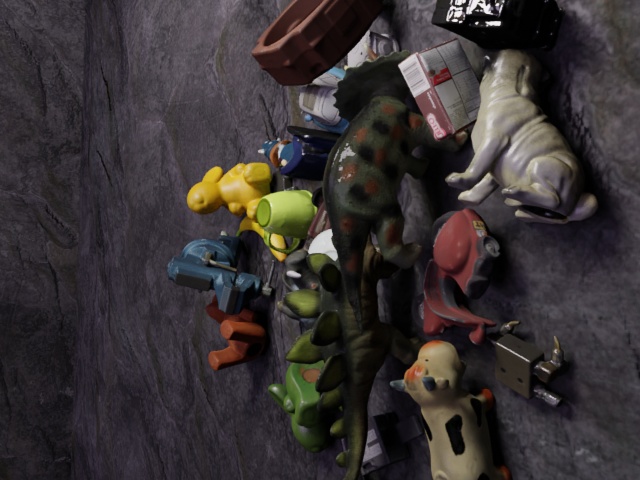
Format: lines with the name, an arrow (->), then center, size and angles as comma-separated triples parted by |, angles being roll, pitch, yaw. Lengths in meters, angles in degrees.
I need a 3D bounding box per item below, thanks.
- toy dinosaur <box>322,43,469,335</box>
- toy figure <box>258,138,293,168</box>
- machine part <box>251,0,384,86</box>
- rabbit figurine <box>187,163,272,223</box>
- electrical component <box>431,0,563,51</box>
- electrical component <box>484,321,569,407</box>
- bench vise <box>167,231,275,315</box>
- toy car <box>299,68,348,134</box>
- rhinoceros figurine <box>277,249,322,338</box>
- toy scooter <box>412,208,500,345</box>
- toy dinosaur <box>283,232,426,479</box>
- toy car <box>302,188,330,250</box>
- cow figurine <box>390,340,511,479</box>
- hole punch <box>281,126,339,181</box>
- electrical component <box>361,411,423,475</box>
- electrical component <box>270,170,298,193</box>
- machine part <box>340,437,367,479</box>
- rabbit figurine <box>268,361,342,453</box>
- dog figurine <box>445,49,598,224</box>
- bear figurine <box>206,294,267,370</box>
toy dinosaur -> 0.069, -0.094, 0.724 | 0.131, 0.192, 0.405 | -21, 44, 62
toy figure -> -0.064, -0.166, 1.054 | 0.155, 0.064, 0.057 | 20, 112, 51
machine part -> -0.004, -0.350, 0.887 | 0.201, 0.087, 0.202 | -51, 30, -6
rabbit figurine -> -0.195, -0.104, 1.120 | 0.163, 0.173, 0.121 | 40, 141, 55
electrical component -> 0.207, -0.276, 0.659 | 0.134, 0.115, 0.058 | 29, 107, 51
electrical component -> 0.247, 0.143, 0.644 | 0.102, 0.045, 0.078 | 22, 133, 54
bench vise -> -0.203, 0.052, 1.163 | 0.241, 0.224, 0.128 | -87, 2, -60
toy car -> 0.018, -0.235, 0.918 | 0.162, 0.103, 0.109 | 45, 124, 46
rhinoceros figurine -> -0.015, 0.107, 0.910 | 0.112, 0.073, 0.190 | 2, 118, 53
toy scooter -> 0.184, 0.057, 0.689 | 0.135, 0.075, 0.183 | -130, 51, -62
toy dinosaur -> 0.048, 0.142, 0.779 | 0.105, 0.198, 0.471 | -24, 68, 53
toy car -> -0.002, -0.003, 0.973 | 0.089, 0.053, 0.202 | 44, 123, 48
cow figurine -> 0.162, 0.225, 0.681 | 0.085, 0.127, 0.195 | -21, 74, 48
hole punch -> 0.000, -0.141, 0.918 | 0.116, 0.142, 0.092 | -144, 64, -63
electrical component -> 0.102, 0.305, 0.821 | 0.119, 0.048, 0.075 | -44, 55, 44
electrical component -> -0.077, -0.110, 1.101 | 0.094, 0.021, 0.063 | -17, 75, 51
machine part -> 0.059, 0.374, 0.876 | 0.084, 0.039, 0.139 | 126, 133, -56
rabbit figurine -> -0.024, 0.291, 0.935 | 0.159, 0.121, 0.170 | 33, 129, 42
dog figurine -> 0.251, -0.125, 0.621 | 0.173, 0.121, 0.190 | 21, 87, 18
bear figurine -> -0.201, 0.174, 1.166 | 0.196, 0.132, 0.120 | 45, 118, 37
